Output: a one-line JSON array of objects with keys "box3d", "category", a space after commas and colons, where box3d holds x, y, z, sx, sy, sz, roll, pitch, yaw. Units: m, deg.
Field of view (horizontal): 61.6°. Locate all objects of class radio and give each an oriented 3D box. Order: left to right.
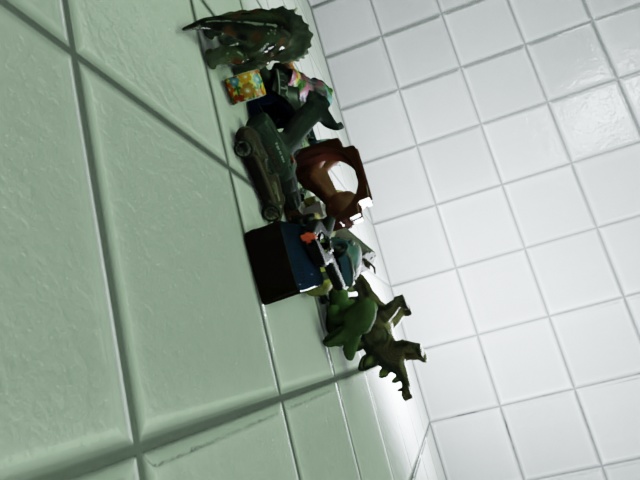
[{"box3d": [-0.061, 0.039, 0.997, 0.229, 0.073, 0.131, 6, 66, -80], "category": "radio"}]

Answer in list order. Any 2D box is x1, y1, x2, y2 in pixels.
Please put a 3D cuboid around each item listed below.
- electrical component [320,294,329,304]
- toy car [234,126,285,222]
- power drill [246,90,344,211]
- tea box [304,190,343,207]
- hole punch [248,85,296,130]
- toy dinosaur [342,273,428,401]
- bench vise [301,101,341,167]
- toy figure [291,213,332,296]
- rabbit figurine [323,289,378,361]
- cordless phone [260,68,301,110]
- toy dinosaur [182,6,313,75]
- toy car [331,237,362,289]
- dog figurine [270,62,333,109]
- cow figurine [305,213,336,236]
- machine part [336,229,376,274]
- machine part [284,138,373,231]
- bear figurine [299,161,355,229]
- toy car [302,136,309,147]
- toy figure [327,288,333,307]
[{"box3d": [0.000, 0.109, 1.314, 0.063, 0.021, 0.094, -16, 89, -79], "category": "electrical component"}, {"box3d": [-0.111, -0.127, 1.056, 0.089, 0.053, 0.202, -88, 157, -69], "category": "toy car"}, {"box3d": [-0.048, -0.205, 1.166, 0.086, 0.207, 0.231, 35, -16, 52], "category": "power drill"}, {"box3d": [0.021, -0.101, 1.549, 0.169, 0.098, 0.068, -27, 100, -80], "category": "tea box"}, {"box3d": [-0.116, -0.280, 1.224, 0.116, 0.092, 0.142, 44, -2, 30], "category": "hole punch"}, {"box3d": [0.144, 0.213, 1.398, 0.104, 0.199, 0.472, 63, 9, -45], "category": "toy dinosaur"}, {"box3d": [-0.026, -0.273, 1.537, 0.223, 0.129, 0.240, -39, 115, -82], "category": "bench vise"}, {"box3d": [-0.023, 0.035, 1.172, 0.089, 0.082, 0.180, -37, 119, -58], "category": "toy figure"}, {"box3d": [0.067, 0.184, 1.233, 0.159, 0.121, 0.170, -60, -175, -18], "category": "rabbit figurine"}, {"box3d": [-0.131, -0.392, 1.348, 0.184, 0.089, 0.147, 46, 27, -42], "category": "cordless phone"}, {"box3d": [-0.121, -0.405, 1.068, 0.405, 0.192, 0.131, -75, 144, -72], "category": "toy dinosaur"}, {"box3d": [0.044, 0.040, 1.269, 0.162, 0.103, 0.109, 22, -54, 46], "category": "toy car"}, {"box3d": [-0.055, -0.442, 1.520, 0.219, 0.192, 0.108, 90, -6, -72], "category": "dog figurine"}, {"box3d": [-0.005, -0.004, 1.362, 0.167, 0.068, 0.098, 47, 33, -64], "category": "cow figurine"}, {"box3d": [0.076, 0.015, 1.506, 0.243, 0.079, 0.079, 43, -9, 37], "category": "machine part"}, {"box3d": [0.012, -0.121, 1.256, 0.087, 0.201, 0.201, 40, 34, -73], "category": "machine part"}, {"box3d": [0.037, -0.129, 1.363, 0.196, 0.132, 0.120, 45, 7, 17], "category": "bear figurine"}, {"box3d": [-0.073, -0.235, 1.347, 0.202, 0.074, 0.056, -65, 136, -74], "category": "toy car"}, {"box3d": [0.039, 0.141, 1.363, 0.058, 0.064, 0.154, -6, 75, -49], "category": "toy figure"}]
